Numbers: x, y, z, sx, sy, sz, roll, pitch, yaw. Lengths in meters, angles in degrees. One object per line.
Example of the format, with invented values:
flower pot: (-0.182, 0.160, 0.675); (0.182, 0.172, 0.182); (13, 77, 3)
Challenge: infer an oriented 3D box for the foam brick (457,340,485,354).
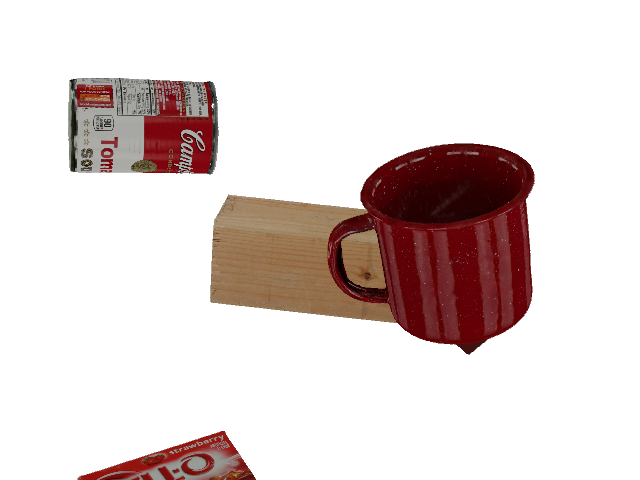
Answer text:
foam brick: (0.102, 0.038, 0.813); (0.078, 0.051, 0.053); (43, 12, -28)

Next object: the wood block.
wood block: (-0.002, 0.019, 1.089); (0.206, 0.091, 0.090); (7, 22, 3)

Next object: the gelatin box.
gelatin box: (-0.079, 0.144, 0.577); (0.089, 0.030, 0.073); (-14, 27, -21)

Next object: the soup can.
soup can: (-0.129, -0.082, 0.769); (0.102, 0.068, 0.069); (0, 0, -14)

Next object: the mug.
mug: (0.062, 0.005, 0.590); (0.117, 0.081, 0.093); (-11, 30, 0)
